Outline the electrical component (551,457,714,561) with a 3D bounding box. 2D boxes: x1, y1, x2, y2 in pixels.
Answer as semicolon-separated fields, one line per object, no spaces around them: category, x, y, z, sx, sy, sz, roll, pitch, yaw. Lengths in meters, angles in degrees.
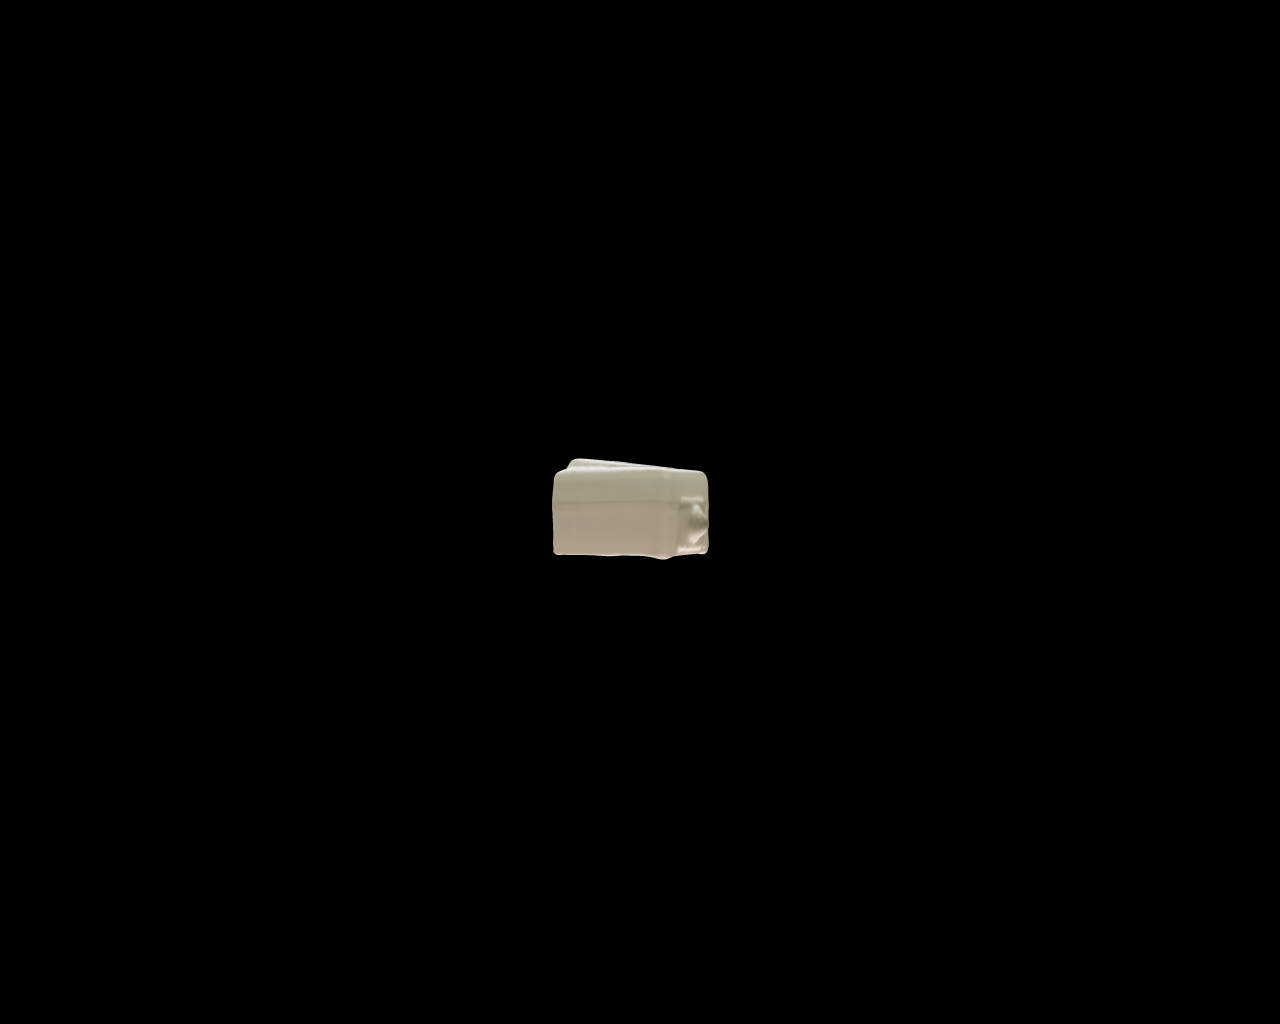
electrical component;0.001;-0.003;0.650;0.096;0.061;0.062;0;0;28
